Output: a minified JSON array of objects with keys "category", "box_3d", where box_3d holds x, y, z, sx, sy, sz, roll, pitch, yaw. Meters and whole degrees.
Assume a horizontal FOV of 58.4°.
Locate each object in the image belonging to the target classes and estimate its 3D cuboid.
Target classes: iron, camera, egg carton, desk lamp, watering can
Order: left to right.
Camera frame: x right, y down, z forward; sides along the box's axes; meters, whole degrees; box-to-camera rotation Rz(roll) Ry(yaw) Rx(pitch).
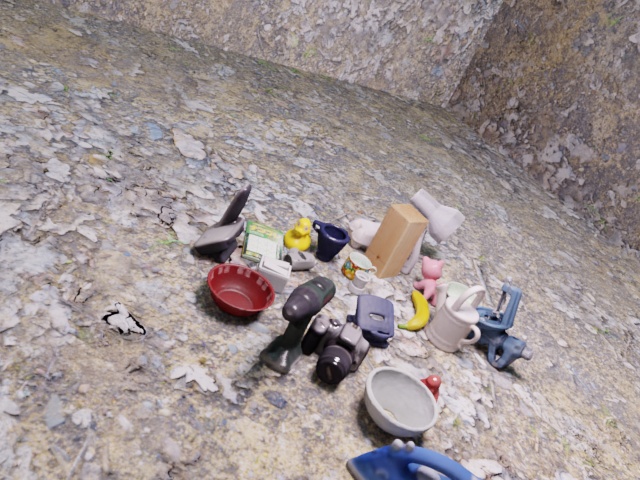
[{"category":"camera","box_3d":[0.030,0.238,1.248,0.143,0.101,0.137,29,29,5]},{"category":"egg carton","box_3d":[0.160,-0.008,1.790,0.151,0.069,0.107,14,31,-22]},{"category":"desk lamp","box_3d":[0.330,-0.045,1.841,0.203,0.213,0.118,31,29,8]},{"category":"iron","box_3d":[0.186,0.427,1.025,0.258,0.141,0.119,29,29,4]},{"category":"watering can","box_3d":[0.360,0.189,1.502,0.172,0.194,0.101,38,31,21]}]

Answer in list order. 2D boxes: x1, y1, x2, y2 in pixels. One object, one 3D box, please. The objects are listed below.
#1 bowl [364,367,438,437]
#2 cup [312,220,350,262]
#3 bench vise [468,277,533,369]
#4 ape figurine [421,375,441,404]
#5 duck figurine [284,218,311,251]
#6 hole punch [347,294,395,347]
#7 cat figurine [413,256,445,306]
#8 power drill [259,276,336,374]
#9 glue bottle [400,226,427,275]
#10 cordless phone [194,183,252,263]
[{"category":"bowl","box_3d":[0.158,0.350,1.197,0.168,0.074,0.167,20,29,-12]},{"category":"cup","box_3d":[0.015,0.006,1.622,0.117,0.095,0.092,34,30,14]},{"category":"bench vise","box_3d":[0.502,0.219,1.542,0.207,0.219,0.122,35,30,16]},{"category":"ape figurine","box_3d":[0.235,0.334,1.269,0.076,0.092,0.077,4,36,-35]},{"category":"duck figurine","box_3d":[-0.052,-0.024,1.625,0.077,0.086,0.105,30,29,7]},{"category":"hole punch","box_3d":[0.133,0.199,1.407,0.109,0.091,0.101,15,31,-21]},{"category":"cat figurine","box_3d":[0.330,0.111,1.685,0.067,0.117,0.127,16,30,-19]},{"category":"power drill","box_3d":[-0.046,0.171,1.183,0.075,0.208,0.230,32,29,10]},{"category":"glue bottle","box_3d":[0.277,0.019,1.734,0.078,0.173,0.037,35,30,15]},{"category":"cordless phone","box_3d":[-0.231,-0.051,1.419,0.094,0.185,0.147,24,29,-4]}]
